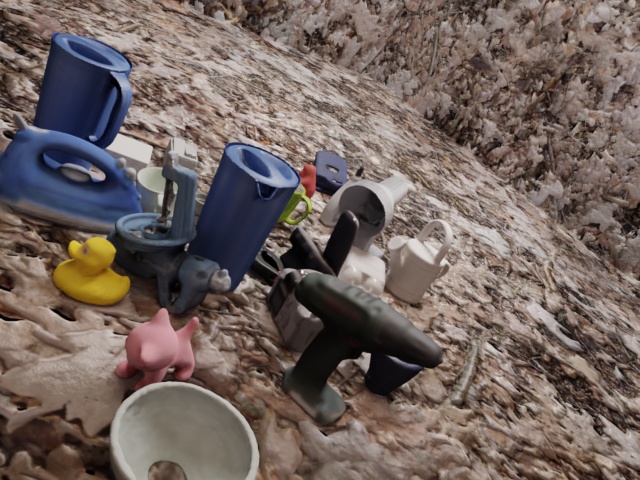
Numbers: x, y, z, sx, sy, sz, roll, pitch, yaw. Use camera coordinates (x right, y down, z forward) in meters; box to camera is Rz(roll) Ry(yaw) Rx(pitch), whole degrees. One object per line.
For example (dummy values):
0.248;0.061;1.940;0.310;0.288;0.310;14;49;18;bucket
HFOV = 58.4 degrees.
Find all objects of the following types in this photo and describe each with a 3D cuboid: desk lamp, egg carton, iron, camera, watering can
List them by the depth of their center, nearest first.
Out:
-0.395;-0.105;0.943;0.259;0.141;0.118;18;27;-25;iron
-0.004;0.115;1.005;0.137;0.100;0.143;14;29;-32;camera
0.085;0.074;1.218;0.107;0.069;0.150;27;25;-7;egg carton
0.226;0.040;1.287;0.173;0.194;0.100;0;38;-47;watering can
0.111;-0.048;1.303;0.117;0.213;0.204;38;26;16;desk lamp

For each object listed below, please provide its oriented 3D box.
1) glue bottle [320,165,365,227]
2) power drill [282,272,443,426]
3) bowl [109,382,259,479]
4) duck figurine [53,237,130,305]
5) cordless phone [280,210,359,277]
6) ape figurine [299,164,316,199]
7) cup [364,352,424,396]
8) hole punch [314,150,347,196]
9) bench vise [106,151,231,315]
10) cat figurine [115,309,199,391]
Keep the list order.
0.067;-0.110;1.420;0.078;0.173;0.037;3;36;-45;glue bottle
0.039;0.164;0.834;0.229;0.208;0.076;39;26;19;power drill
-0.156;0.243;0.631;0.168;0.074;0.167;25;25;-12;bowl
-0.319;0.038;0.823;0.105;0.086;0.077;24;25;-12;duck figurine
0.010;0.004;1.130;0.094;0.185;0.147;6;34;-41;cordless phone
-0.039;-0.156;1.487;0.076;0.092;0.078;42;27;25;ape figurine
0.106;0.206;0.963;0.117;0.095;0.092;41;27;22;cup
0.027;-0.188;1.620;0.109;0.091;0.101;19;27;-23;hole punch
-0.211;-0.013;0.877;0.207;0.219;0.121;27;25;-6;bench vise
-0.202;0.136;0.731;0.067;0.117;0.128;38;26;17;cat figurine
